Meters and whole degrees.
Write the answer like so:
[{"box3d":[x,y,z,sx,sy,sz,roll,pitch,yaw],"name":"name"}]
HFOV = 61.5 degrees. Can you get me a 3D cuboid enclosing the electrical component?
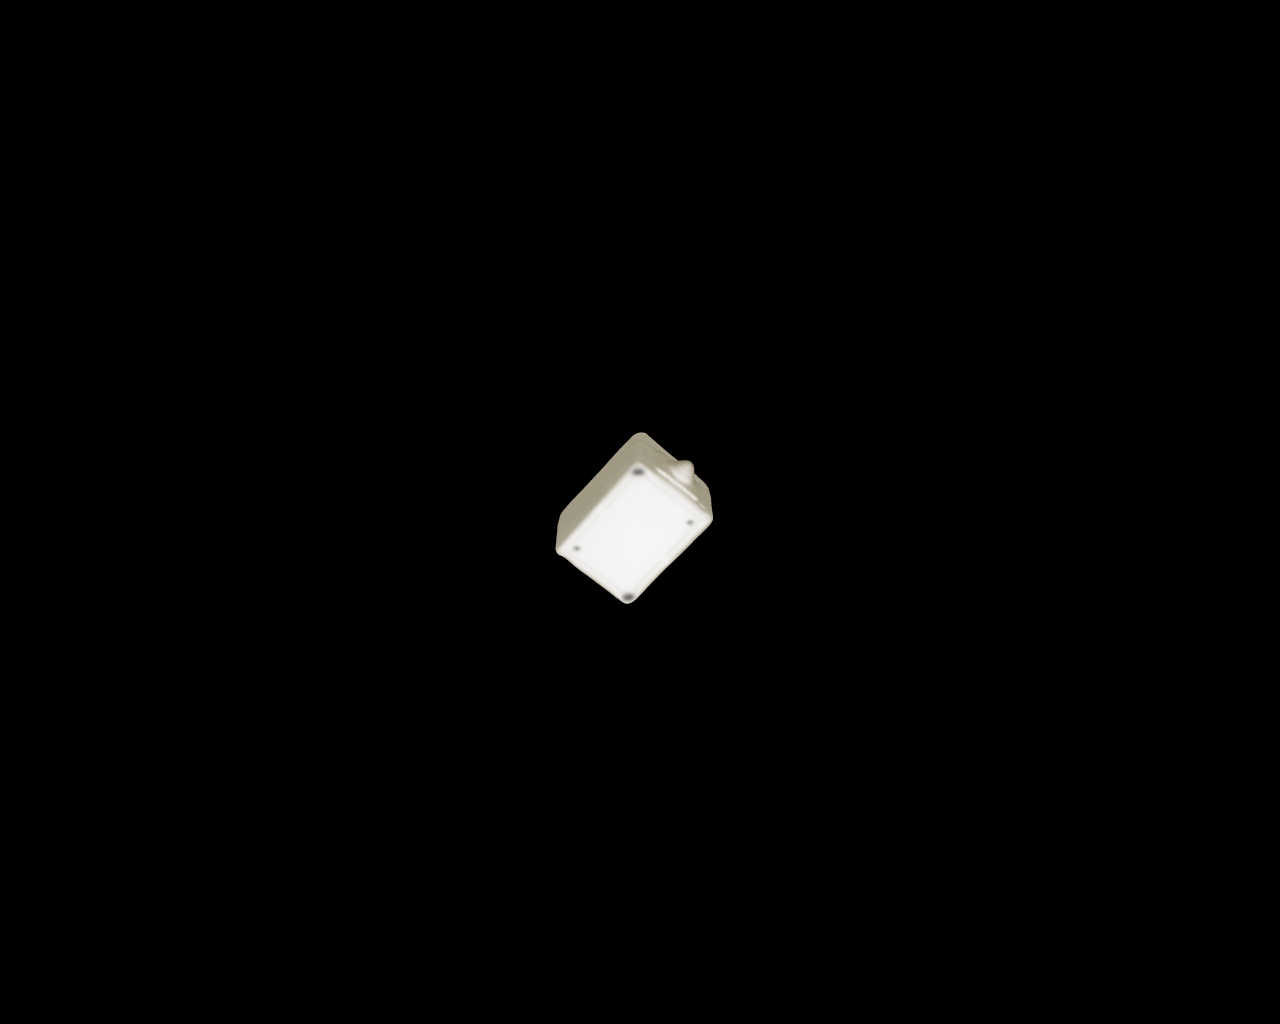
[{"box3d":[0.001,-0.003,0.650,0.061,0.096,0.061,38,20,-16],"name":"electrical component"}]
